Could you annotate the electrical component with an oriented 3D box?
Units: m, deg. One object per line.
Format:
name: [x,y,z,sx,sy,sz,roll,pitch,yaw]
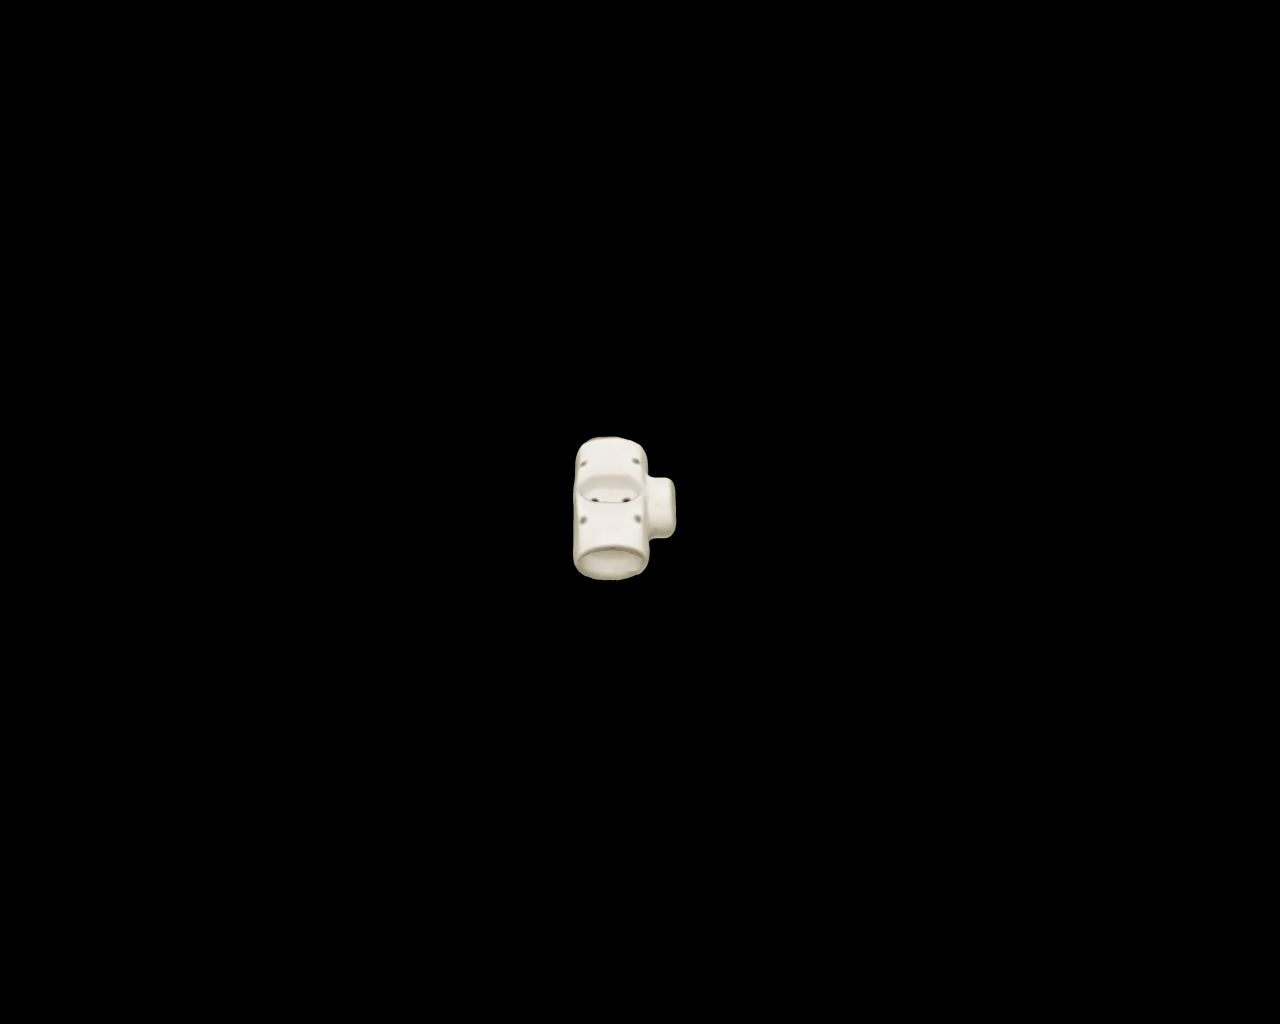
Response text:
electrical component: [0.001,-0.003,0.650,0.079,0.077,0.043,0,-32,0]
